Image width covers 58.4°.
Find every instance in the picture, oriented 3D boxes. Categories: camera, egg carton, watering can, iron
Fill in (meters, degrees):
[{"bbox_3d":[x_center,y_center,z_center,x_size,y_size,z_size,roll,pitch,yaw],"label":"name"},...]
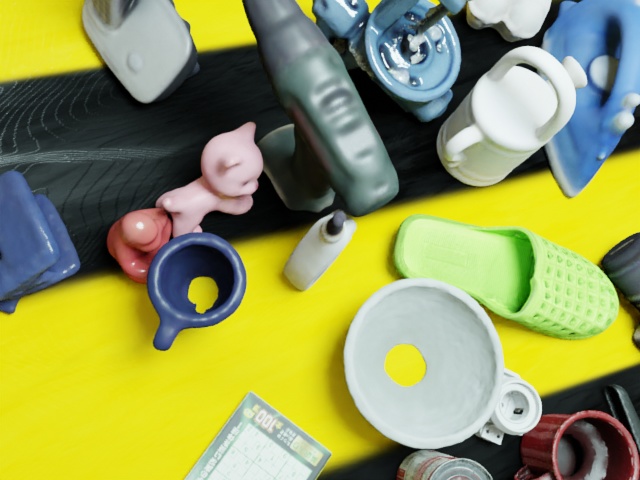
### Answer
[{"bbox_3d":[0.409,0.046,0.657,0.143,0.100,0.137,-41,85,-17],"label":"camera"},{"bbox_3d":[0.251,-0.336,0.747,0.107,0.069,0.150,17,73,-5],"label":"egg carton"},{"bbox_3d":[0.211,-0.143,0.625,0.101,0.194,0.173,36,73,1],"label":"watering can"},{"bbox_3d":[0.345,-0.191,0.687,0.119,0.141,0.258,11,74,-6],"label":"iron"}]

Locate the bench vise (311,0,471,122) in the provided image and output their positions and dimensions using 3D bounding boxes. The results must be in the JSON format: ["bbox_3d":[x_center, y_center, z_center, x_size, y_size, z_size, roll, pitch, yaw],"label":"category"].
[{"bbox_3d":[0.071,-0.227,0.610,0.207,0.219,0.121,18,73,-4],"label":"bench vise"}]

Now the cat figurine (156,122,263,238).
[{"bbox_3d":[-0.109,-0.062,0.590,0.128,0.117,0.067,-35,83,-16],"label":"cat figurine"}]

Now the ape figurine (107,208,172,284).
[{"bbox_3d":[-0.178,-0.001,0.576,0.076,0.092,0.078,30,73,-1],"label":"ape figurine"}]

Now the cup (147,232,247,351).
[{"bbox_3d":[-0.125,0.059,0.567,0.091,0.095,0.118,26,73,-2],"label":"cup"}]

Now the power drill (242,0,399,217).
[{"bbox_3d":[-0.014,-0.114,0.572,0.076,0.208,0.229,-32,83,-15],"label":"power drill"}]

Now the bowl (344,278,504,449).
[{"bbox_3d":[0.099,0.127,0.598,0.167,0.074,0.167,2,75,-9],"label":"bowl"}]

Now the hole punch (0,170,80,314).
[{"bbox_3d":[-0.303,0.004,0.554,0.101,0.091,0.108,-28,81,-15],"label":"hole punch"}]

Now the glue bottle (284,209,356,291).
[{"bbox_3d":[0.005,0.002,0.563,0.037,0.173,0.078,42,73,4],"label":"glue bottle"}]

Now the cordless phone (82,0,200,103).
[{"bbox_3d":[-0.192,-0.243,0.588,0.094,0.185,0.147,-37,84,-16],"label":"cordless phone"}]
